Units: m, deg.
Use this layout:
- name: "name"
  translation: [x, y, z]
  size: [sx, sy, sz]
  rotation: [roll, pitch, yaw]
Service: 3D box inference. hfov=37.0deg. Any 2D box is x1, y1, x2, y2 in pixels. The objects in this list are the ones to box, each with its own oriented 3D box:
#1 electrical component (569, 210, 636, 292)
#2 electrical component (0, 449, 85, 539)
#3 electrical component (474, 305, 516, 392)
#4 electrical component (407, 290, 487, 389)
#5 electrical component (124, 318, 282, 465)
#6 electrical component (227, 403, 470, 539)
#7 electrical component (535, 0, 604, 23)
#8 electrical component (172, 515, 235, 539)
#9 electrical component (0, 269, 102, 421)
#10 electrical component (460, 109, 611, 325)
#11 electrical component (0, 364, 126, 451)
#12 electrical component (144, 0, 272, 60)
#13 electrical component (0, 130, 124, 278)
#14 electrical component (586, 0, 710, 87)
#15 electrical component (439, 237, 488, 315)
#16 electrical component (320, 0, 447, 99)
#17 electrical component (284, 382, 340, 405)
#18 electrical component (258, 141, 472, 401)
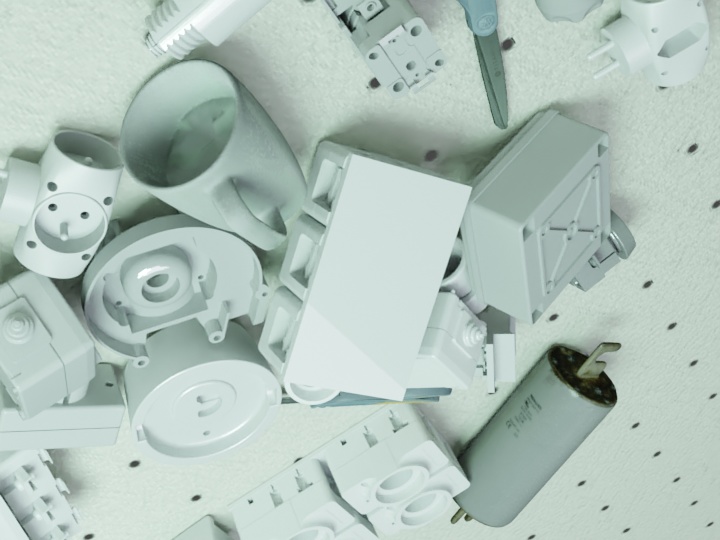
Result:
- name: "electrical component"
  translation: [0.180, -0.018, 0.839]
  size: [0.055, 0.066, 0.048]
  rotation: [-38, 103, -1]
- name: "electrical component"
  translation: [-0.249, 0.163, 0.775]
  size: [0.063, 0.079, 0.121]
  rotation: [-37, 143, -24]
- name: "electrical component"
  translation: [0.092, 0.060, 0.854]
  size: [0.064, 0.081, 0.042]
  rotation: [-2, 111, 9]
- name: "electrical component"
  translation: [0.046, 0.054, 0.795]
  size: [0.096, 0.061, 0.062]
  rotation: [2, 153, 35]
- name: "electrical component"
  translation: [-0.116, 0.082, 0.769]
  size: [0.108, 0.060, 0.108]
  rotation: [-15, 137, -15]
- name: "electrical component"
  translation: [-0.006, 0.203, 0.951]
  size: [0.186, 0.060, 0.105]
  rotation: [-33, 138, 5]
- name: "electrical component"
  translation: [0.123, -0.184, 0.650]
  size: [0.043, 0.043, 0.062]
  rotation: [-29, 136, 0]
- name: "electrical component"
  translation: [-0.143, 0.275, 0.921]
  size: [0.100, 0.099, 0.048]
  rotation: [-36, 126, 8]
- name: "electrical component"
  translation: [-0.197, 0.042, 0.654]
  size: [0.061, 0.061, 0.096]
  rotation: [-33, 170, -22]
- name: "electrical component"
  translation: [0.126, -0.037, 0.757]
  size: [0.108, 0.056, 0.108]
  rotation: [-46, 144, -24]
- name: "electrical component"
  translation: [-0.204, 0.078, 0.729]
  size: [0.083, 0.047, 0.075]
  rotation: [2, 125, -30]
- name: "electrical component"
  translation: [-0.083, -0.143, 0.577]
  size: [0.081, 0.043, 0.043]
  rotation: [-38, 138, 10]
- name: "electrical component"
  translation: [-0.186, -0.042, 0.621]
  size: [0.079, 0.044, 0.077]
  rotation: [14, 119, -26]
- name: "electrical component"
  translation: [0.187, -0.154, 0.714]
  size: [0.079, 0.043, 0.077]
  rotation: [-31, 139, 3]
- name: "electrical component"
  translation: [0.071, 0.005, 0.808]
  size: [0.045, 0.045, 0.055]
  rotation: [-36, 138, 8]
- name: "electrical component"
  translation: [0.016, -0.137, 0.623]
  size: [0.042, 0.063, 0.081]
  rotation: [-36, 138, 7]
- name: "electrical component"
  translation: [-0.038, 0.062, 0.790]
  size: [0.044, 0.065, 0.044]
  rotation: [-5, 120, -9]
- name: "electrical component"
  translation: [0.000, 0.000, 0.708]
  size: [0.089, 0.062, 0.150]
  rotation: [13, 101, -26]
